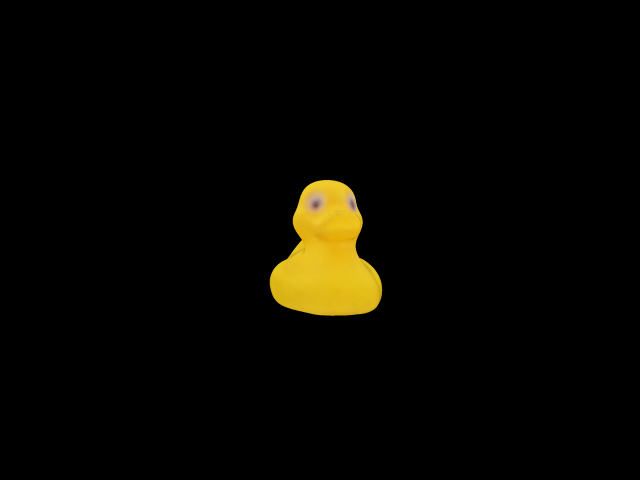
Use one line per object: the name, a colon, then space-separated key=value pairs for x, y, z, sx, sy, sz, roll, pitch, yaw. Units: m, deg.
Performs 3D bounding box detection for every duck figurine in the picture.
duck figurine: x=0.004 y=0.001 z=0.400 sx=0.078 sy=0.086 sz=0.104 roll=-1 pitch=5 yaw=-15
